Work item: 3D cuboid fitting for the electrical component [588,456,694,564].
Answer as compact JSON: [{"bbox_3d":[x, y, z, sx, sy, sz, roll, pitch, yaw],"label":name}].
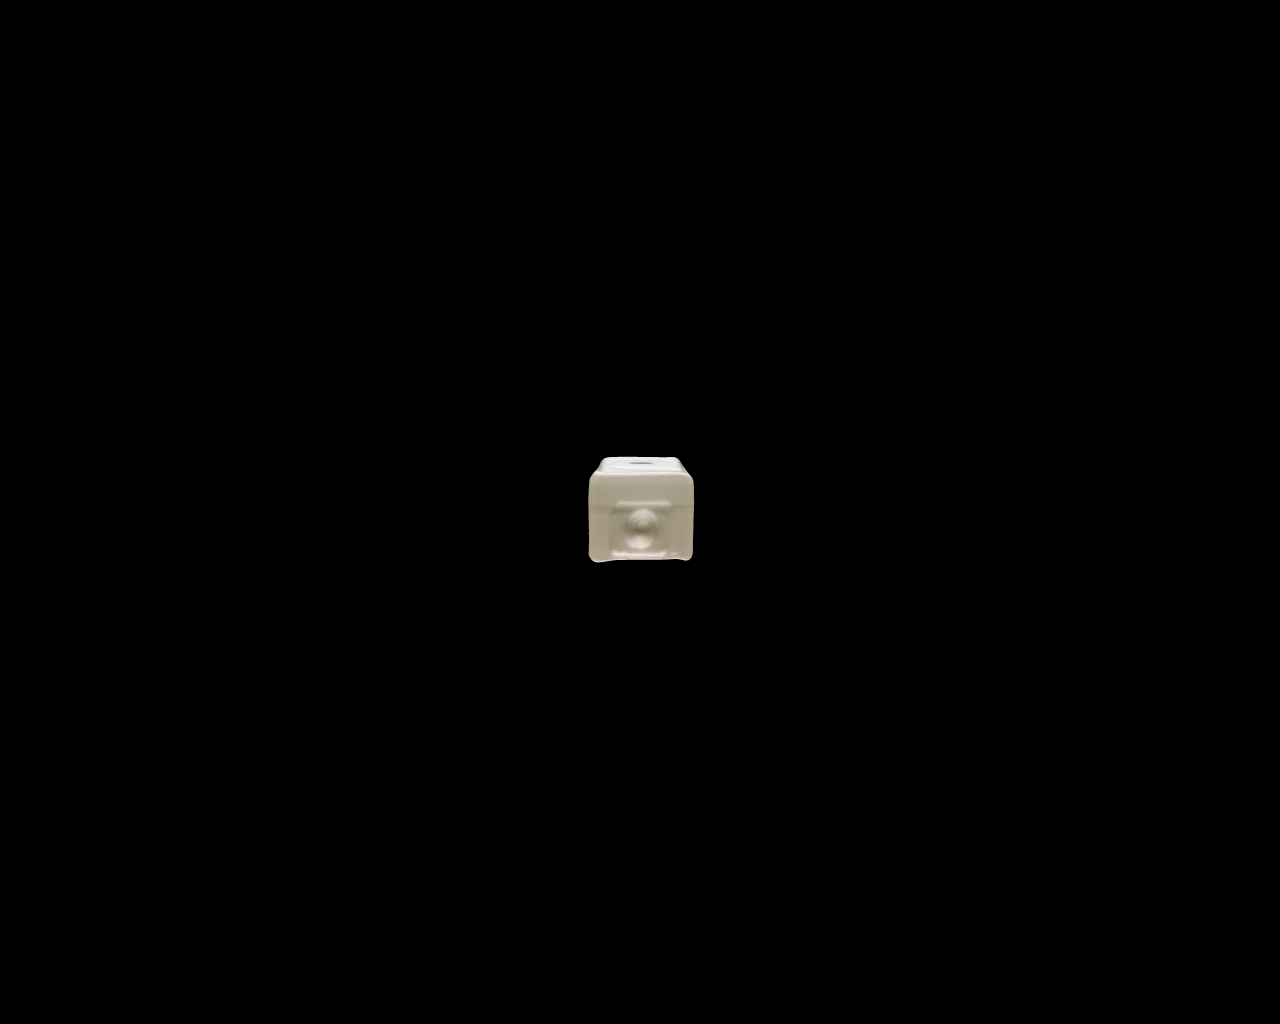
[{"bbox_3d":[0.001,-0.003,0.650,0.062,0.061,0.096,0,5,0],"label":"electrical component"}]
